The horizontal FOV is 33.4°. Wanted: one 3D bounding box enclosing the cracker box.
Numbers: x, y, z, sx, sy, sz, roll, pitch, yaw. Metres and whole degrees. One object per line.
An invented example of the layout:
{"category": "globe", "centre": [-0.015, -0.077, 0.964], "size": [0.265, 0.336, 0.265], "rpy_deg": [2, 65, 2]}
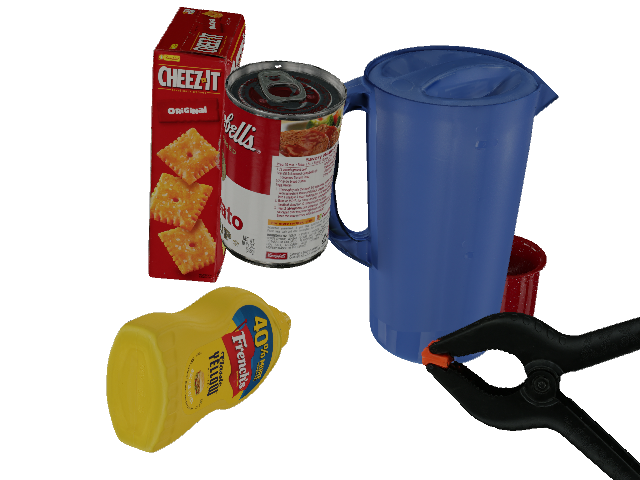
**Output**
{"category": "cracker box", "centre": [-0.114, -0.092, 0.994], "size": [0.072, 0.214, 0.164], "rpy_deg": [6, 25, -2]}

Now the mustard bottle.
{"category": "mustard bottle", "centre": [-0.082, 0.087, 0.828], "size": [0.058, 0.096, 0.191], "rpy_deg": [12, 17, 29]}

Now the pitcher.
{"category": "pitcher", "centre": [0.086, -0.025, 0.853], "size": [0.149, 0.243, 0.144], "rpy_deg": [20, 33, 30]}

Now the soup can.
{"category": "soup can", "centre": [-0.023, -0.044, 0.618], "size": [0.068, 0.102, 0.068], "rpy_deg": [4, 34, -3]}

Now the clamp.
{"category": "clamp", "centre": [0.152, 0.102, 0.703], "size": [0.172, 0.120, 0.039], "rpy_deg": [2, -1, 20]}

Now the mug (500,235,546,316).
{"category": "mug", "centre": [0.186, 0.043, 1.140], "size": [0.093, 0.081, 0.117], "rpy_deg": [-5, 30, -10]}
